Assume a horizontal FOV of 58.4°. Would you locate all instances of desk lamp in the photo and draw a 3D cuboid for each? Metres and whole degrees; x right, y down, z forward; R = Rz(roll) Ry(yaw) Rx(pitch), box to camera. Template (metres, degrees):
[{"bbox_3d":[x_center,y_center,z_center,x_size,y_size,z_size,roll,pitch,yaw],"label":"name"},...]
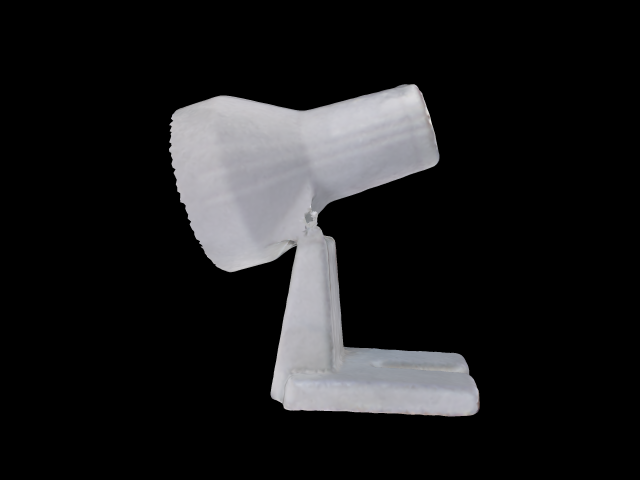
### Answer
[{"bbox_3d":[0.004,0.001,0.400,0.203,0.213,0.118,0,4,7],"label":"desk lamp"}]
